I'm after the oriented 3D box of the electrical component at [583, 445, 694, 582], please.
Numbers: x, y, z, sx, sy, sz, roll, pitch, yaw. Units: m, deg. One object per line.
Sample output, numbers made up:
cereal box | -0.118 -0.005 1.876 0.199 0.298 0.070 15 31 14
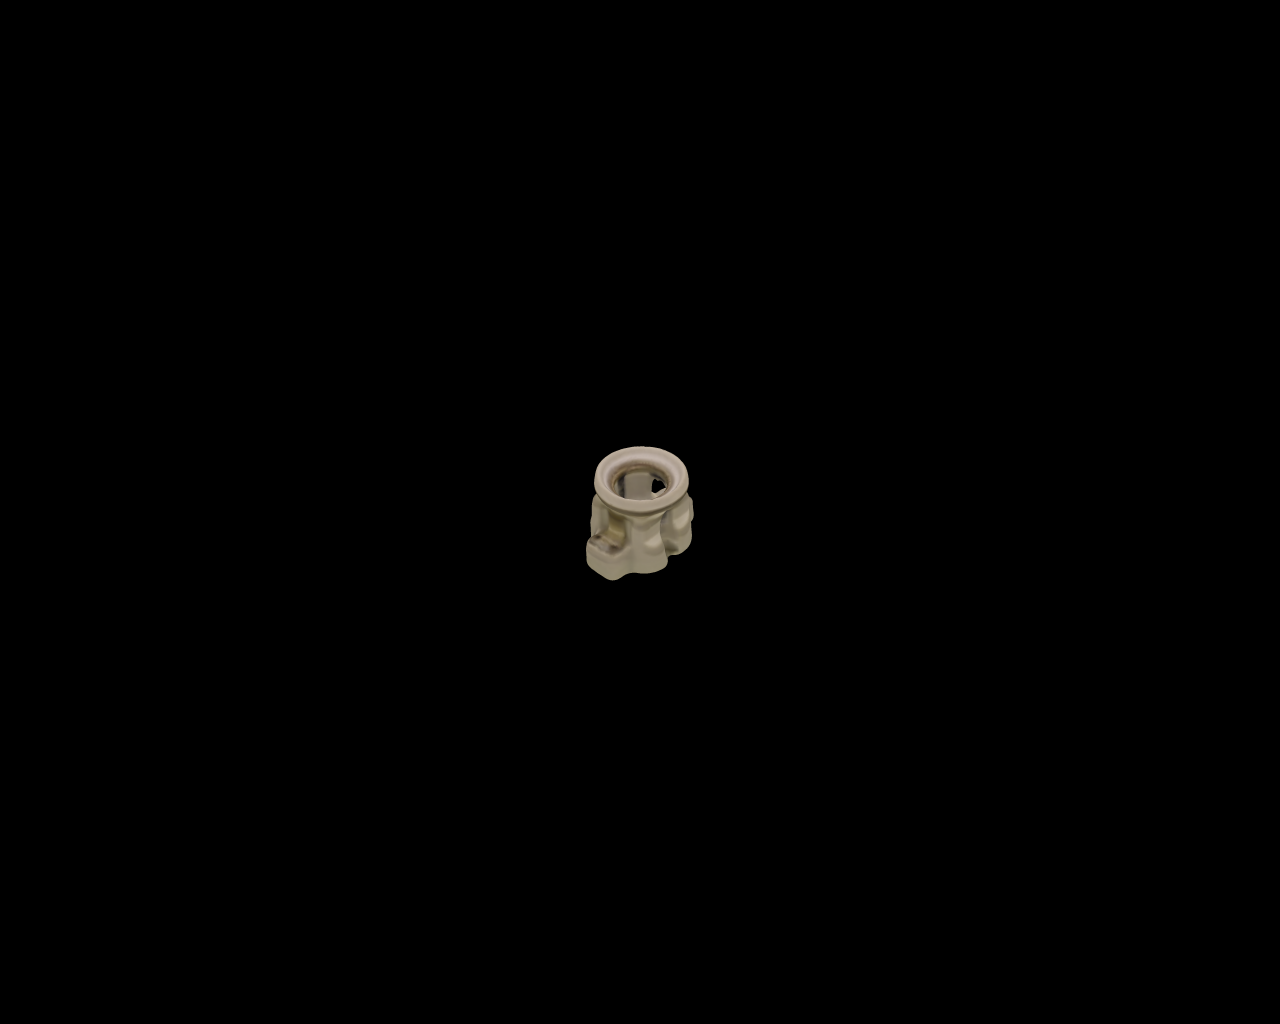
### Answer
electrical component | 0.001 -0.003 0.650 0.058 0.056 0.078 31 49 31
